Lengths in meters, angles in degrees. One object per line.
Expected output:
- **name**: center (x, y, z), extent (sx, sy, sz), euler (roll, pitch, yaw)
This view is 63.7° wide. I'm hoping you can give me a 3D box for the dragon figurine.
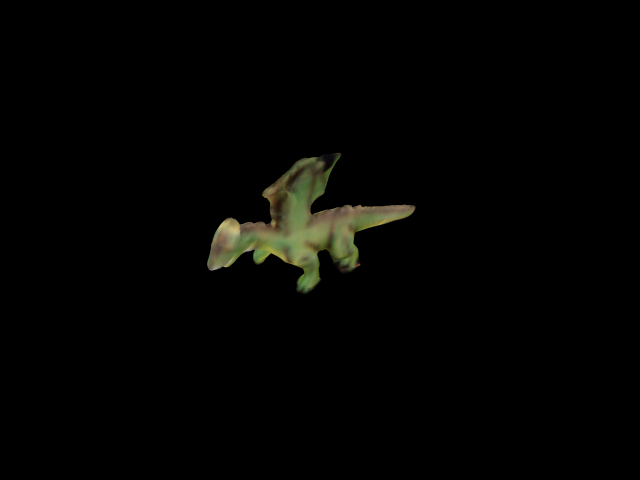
- **dragon figurine**: center (0.003, -0.043, 0.850), extent (0.413, 0.124, 0.237), euler (-28, -32, -19)
